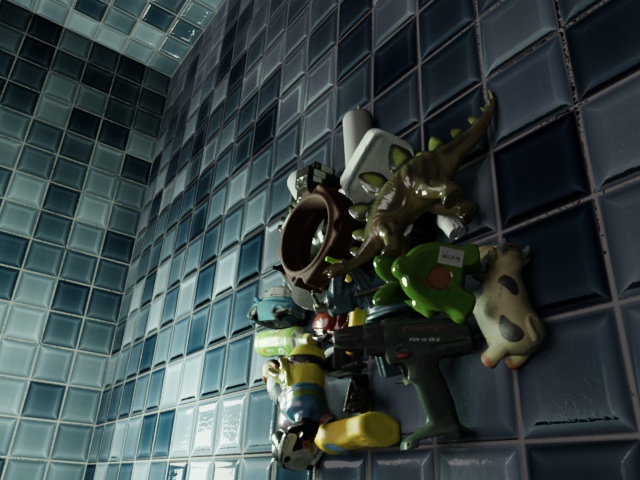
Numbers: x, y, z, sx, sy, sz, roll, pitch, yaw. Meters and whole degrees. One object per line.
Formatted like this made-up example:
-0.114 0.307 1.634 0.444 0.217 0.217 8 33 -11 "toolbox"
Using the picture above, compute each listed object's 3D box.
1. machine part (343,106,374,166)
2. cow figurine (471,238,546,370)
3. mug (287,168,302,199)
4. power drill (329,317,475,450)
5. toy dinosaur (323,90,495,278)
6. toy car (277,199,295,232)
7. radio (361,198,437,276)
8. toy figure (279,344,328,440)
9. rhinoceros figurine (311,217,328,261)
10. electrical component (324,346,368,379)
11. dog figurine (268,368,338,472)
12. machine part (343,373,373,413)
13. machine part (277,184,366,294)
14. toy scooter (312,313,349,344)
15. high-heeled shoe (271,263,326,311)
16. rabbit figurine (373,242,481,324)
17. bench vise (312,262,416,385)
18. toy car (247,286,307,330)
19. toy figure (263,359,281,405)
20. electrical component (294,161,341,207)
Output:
0.096 -0.229 1.291 0.079 0.079 0.243 -37 43 43 "machine part"
0.280 0.085 0.821 0.127 0.085 0.195 -53 32 36 "cow figurine"
-0.025 -0.137 1.438 0.109 0.080 0.107 -45 50 26 "mug"
0.144 0.227 0.870 0.086 0.232 0.207 74 -174 -65 "power drill"
0.181 -0.097 0.970 0.471 0.105 0.199 -40 49 -5 "toy dinosaur"
-0.071 -0.058 1.435 0.073 0.056 0.202 -60 6 11 "toy car"
0.134 -0.017 1.116 0.229 0.073 0.131 -37 44 43 "radio"
-0.025 0.288 1.042 0.089 0.082 0.180 -14 42 6 "toy figure"
0.009 -0.011 1.300 0.190 0.073 0.112 -46 46 40 "rhinoceros figurine"
0.047 0.249 1.101 0.119 0.075 0.048 -37 44 48 "electrical component"
-0.058 0.364 1.175 0.191 0.108 0.219 -67 27 11 "dog figurine"
0.071 0.297 1.027 0.139 0.039 0.084 101 -168 -84 "machine part"
-0.002 -0.004 1.165 0.201 0.087 0.202 -57 36 20 "machine part"
0.056 0.159 1.138 0.184 0.075 0.135 -5 69 53 "toy scooter"
-0.014 0.112 1.313 0.249 0.145 0.086 31 100 30 "high-heeled shoe"
0.164 0.078 0.857 0.170 0.159 0.121 84 -171 -72 "rabbit figurine"
0.107 0.148 0.976 0.129 0.224 0.240 105 151 -73 "bench vise"
-0.103 0.166 1.353 0.162 0.109 0.103 -19 52 48 "toy car"
-0.107 0.338 1.313 0.064 0.057 0.155 -29 33 -7 "toy figure"
-0.003 -0.129 1.355 0.058 0.115 0.134 -18 59 48 "electrical component"
